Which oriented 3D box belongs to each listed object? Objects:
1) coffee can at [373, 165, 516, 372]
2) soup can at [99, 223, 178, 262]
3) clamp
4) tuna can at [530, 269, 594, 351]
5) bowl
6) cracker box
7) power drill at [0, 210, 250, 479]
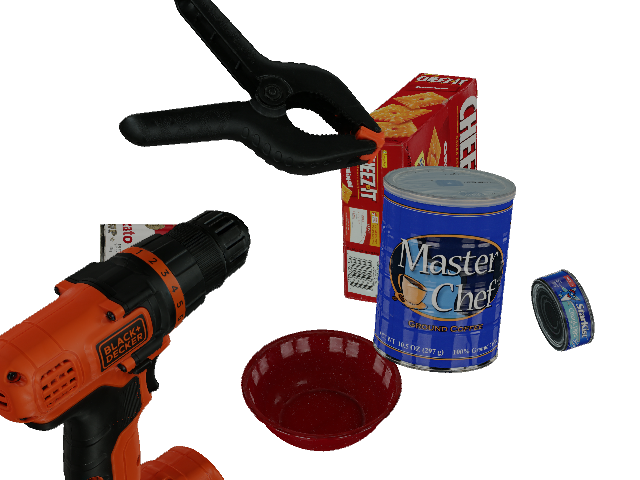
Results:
[{"bbox_3d":[0.097,0.020,0.848,0.103,0.140,0.103,3,17,-1],"label":"coffee can"},{"bbox_3d":[-0.159,0.018,1.018,0.102,0.068,0.068,1,0,-12],"label":"soup can"},{"bbox_3d":[-0.039,-0.101,0.711,0.171,0.120,0.039,14,-17,-13],"label":"clamp"},{"bbox_3d":[0.264,0.077,1.169,0.033,0.086,0.086,-17,3,-9],"label":"tuna can"},{"bbox_3d":[0.002,0.162,1.084,0.162,0.055,0.162,-1,35,1],"label":"bowl"},{"bbox_3d":[0.093,-0.056,1.046,0.072,0.164,0.213,9,27,24],"label":"cracker box"},{"bbox_3d":[-0.101,0.091,0.619,0.057,0.188,0.184,19,39,36],"label":"power drill"}]
